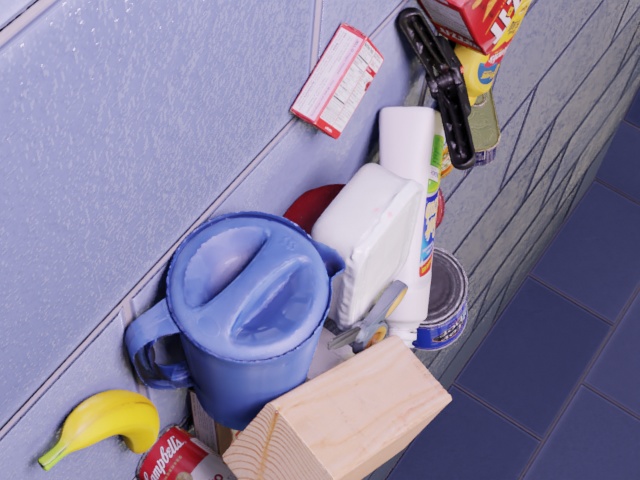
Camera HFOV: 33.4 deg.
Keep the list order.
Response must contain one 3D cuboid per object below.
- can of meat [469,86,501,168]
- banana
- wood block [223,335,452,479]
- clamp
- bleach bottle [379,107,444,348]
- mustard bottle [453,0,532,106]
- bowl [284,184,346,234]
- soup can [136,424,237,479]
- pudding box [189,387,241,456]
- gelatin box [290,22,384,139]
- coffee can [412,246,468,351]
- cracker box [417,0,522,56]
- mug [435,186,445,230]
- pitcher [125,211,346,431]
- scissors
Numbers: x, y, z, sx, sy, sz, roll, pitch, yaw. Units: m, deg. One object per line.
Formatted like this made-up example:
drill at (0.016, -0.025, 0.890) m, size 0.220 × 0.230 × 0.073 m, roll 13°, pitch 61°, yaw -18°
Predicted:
can of meat at (0.191, -0.148, 1.336) m, size 0.084 × 0.057 × 0.102 m, roll 54°, pitch 26°, yaw -76°
banana at (-0.174, 0.157, 0.910) m, size 0.069 × 0.037 × 0.197 m, roll -41°, pitch 164°, yaw 5°
wood block at (0.021, 0.173, 0.988) m, size 0.205 × 0.090 × 0.091 m, roll -20°, pitch 154°, yaw -52°
clamp at (0.126, -0.173, 1.104) m, size 0.036 × 0.164 × 0.210 m, roll -19°, pitch -164°, yaw 15°
bleach bottle at (0.094, -0.012, 1.143) m, size 0.102 × 0.068 × 0.251 m, roll 8°, pitch 84°, yaw -73°
mustard bottle at (0.191, -0.231, 1.241) m, size 0.096 × 0.058 × 0.192 m, roll -33°, pitch 151°, yaw -56°
bowl at (-0.007, 0.001, 1.080) m, size 0.162 × 0.055 × 0.162 m, roll -51°, pitch 163°, yaw -23°
soup can at (-0.127, 0.244, 1.090) m, size 0.068 × 0.102 × 0.068 m, roll -51°, pitch 163°, yaw -22°
pudding box at (-0.094, 0.179, 1.135) m, size 0.089 × 0.039 × 0.113 m, roll -44°, pitch 140°, yaw -42°
gelatin box at (0.016, -0.138, 0.933) m, size 0.089 × 0.030 × 0.073 m, roll -60°, pitch 164°, yaw 4°
coffee can at (0.134, 0.075, 1.337) m, size 0.102 × 0.103 × 0.140 m, roll -55°, pitch 164°, yaw -10°
cracker box at (0.168, -0.283, 1.040) m, size 0.164 × 0.072 × 0.213 m, roll -59°, pitch 165°, yaw 6°
mug at (0.087, -0.044, 1.237) m, size 0.081 × 0.093 × 0.117 m, roll -31°, pitch 135°, yaw -50°
pitcher at (-0.073, 0.089, 0.946) m, size 0.243 × 0.149 × 0.145 m, roll 98°, pitch 13°, yaw -63°
scissors at (0.048, 0.072, 1.010) m, size 0.096 × 0.016 × 0.201 m, roll -58°, pitch 166°, yaw -4°
